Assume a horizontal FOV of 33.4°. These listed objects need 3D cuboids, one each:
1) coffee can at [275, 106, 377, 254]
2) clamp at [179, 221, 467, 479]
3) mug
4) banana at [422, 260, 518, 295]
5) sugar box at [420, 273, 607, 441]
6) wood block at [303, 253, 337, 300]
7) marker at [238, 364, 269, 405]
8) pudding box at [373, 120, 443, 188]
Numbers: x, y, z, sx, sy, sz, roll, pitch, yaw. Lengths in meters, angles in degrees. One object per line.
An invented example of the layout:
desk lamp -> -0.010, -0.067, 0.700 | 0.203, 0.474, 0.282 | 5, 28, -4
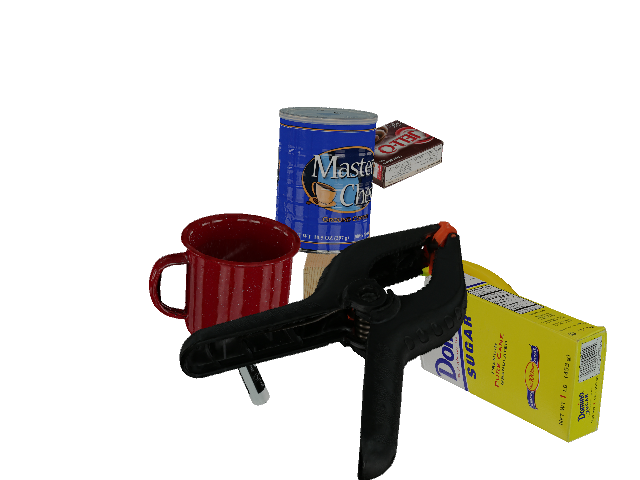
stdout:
coffee can -> 0.005, -0.065, 1.122 | 0.103, 0.140, 0.103 | 3, 13, -1
clamp -> 0.028, 0.048, 0.541 | 0.171, 0.039, 0.120 | -33, 57, -32
mug -> -0.076, 0.035, 0.839 | 0.117, 0.081, 0.093 | -4, 27, -20
banana -> 0.171, 0.065, 1.119 | 0.069, 0.037, 0.198 | -36, 39, -13
sugar box -> 0.160, 0.094, 0.917 | 0.048, 0.093, 0.176 | -13, 22, -39
wood block -> 0.028, 0.041, 1.651 | 0.091, 0.090, 0.206 | 3, 23, 4
marker -> -0.076, 0.111, 1.028 | 0.020, 0.121, 0.020 | -13, 36, 9
pudding box -> 0.095, -0.117, 1.436 | 0.113, 0.039, 0.090 | -27, 39, -32
